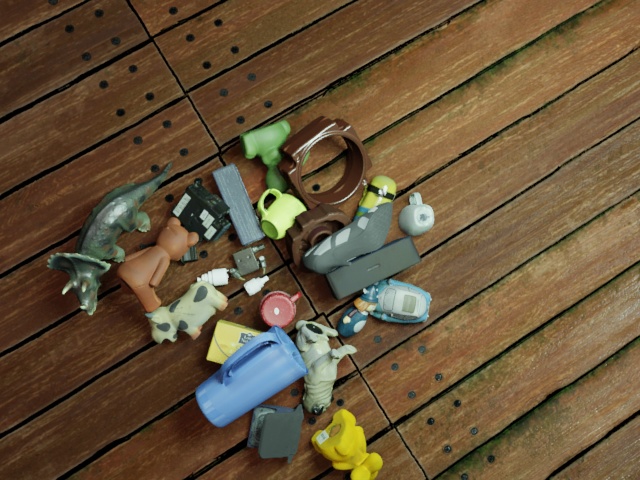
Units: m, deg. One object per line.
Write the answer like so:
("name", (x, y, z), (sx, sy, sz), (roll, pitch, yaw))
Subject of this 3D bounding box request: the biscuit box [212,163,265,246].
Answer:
("biscuit box", (-0.202, -0.088, 1.343), (0.063, 0.059, 0.202), (-22, 89, -5))

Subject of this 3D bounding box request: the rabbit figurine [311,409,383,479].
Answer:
("rabbit figurine", (0.088, 0.517, 1.297), (0.122, 0.162, 0.173), (-41, 108, -18))

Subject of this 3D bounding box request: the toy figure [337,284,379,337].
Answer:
("toy figure", (0.101, 0.174, 1.328), (0.058, 0.064, 0.154), (37, 114, 4))

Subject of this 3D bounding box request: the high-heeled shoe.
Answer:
("high-heeled shoe", (0.067, -0.009, 1.286), (0.249, 0.145, 0.086), (-48, 127, -32))

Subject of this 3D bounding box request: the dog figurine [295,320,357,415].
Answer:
("dog figurine", (-0.023, 0.314, 1.323), (0.173, 0.121, 0.190), (40, 110, 38))

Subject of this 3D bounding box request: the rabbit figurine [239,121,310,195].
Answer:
("rabbit figurine", (-0.111, -0.203, 1.350), (0.159, 0.121, 0.170), (-22, 107, -13))

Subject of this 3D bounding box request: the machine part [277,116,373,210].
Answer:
("machine part", (0.014, -0.180, 1.309), (0.201, 0.087, 0.200), (-39, 125, -8))

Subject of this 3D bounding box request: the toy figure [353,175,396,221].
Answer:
("toy figure", (0.137, -0.076, 1.358), (0.082, 0.089, 0.180), (28, 82, -10))

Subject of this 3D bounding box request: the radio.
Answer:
("radio", (0.123, 0.068, 1.326), (0.230, 0.131, 0.073), (-23, 89, -7))

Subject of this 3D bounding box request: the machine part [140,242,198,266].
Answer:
("machine part", (-0.375, 0.026, 1.331), (0.139, 0.039, 0.084), (-5, 92, -7))

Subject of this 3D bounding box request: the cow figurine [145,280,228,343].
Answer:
("cow figurine", (-0.331, 0.175, 1.298), (0.195, 0.085, 0.127), (-44, 100, 3))

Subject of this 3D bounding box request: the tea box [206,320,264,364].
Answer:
("tea box", (-0.181, 0.265, 1.317), (0.170, 0.068, 0.098), (15, 86, -3))

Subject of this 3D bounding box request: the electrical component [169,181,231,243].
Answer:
("electrical component", (-0.286, -0.060, 1.308), (0.134, 0.058, 0.115), (45, 124, -1))

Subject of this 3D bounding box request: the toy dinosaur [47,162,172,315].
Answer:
("toy dinosaur", (-0.486, -0.035, 1.248), (0.131, 0.192, 0.404), (29, 85, -5))

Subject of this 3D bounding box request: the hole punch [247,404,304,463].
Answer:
("hole punch", (-0.111, 0.462, 1.310), (0.115, 0.092, 0.142), (14, 81, -34))

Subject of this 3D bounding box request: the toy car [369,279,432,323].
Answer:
("toy car", (0.205, 0.159, 1.343), (0.162, 0.103, 0.109), (13, 86, -2))

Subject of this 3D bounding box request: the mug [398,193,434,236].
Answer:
("mug", (0.251, -0.066, 1.360), (0.081, 0.107, 0.109), (1, 88, -6))

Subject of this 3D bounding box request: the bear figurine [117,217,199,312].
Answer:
("bear figurine", (-0.377, 0.051, 1.268), (0.120, 0.131, 0.196), (31, 58, 23))

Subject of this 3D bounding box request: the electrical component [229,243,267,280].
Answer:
("electrical component", (-0.179, 0.058, 1.342), (0.102, 0.045, 0.078), (-16, 89, -6))

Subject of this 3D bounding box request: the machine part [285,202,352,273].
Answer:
("machine part", (-0.003, -0.004, 1.311), (0.179, 0.056, 0.179), (-17, 130, -22))
